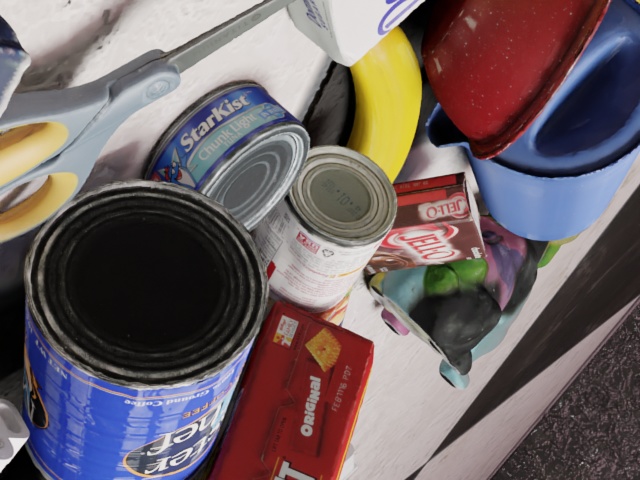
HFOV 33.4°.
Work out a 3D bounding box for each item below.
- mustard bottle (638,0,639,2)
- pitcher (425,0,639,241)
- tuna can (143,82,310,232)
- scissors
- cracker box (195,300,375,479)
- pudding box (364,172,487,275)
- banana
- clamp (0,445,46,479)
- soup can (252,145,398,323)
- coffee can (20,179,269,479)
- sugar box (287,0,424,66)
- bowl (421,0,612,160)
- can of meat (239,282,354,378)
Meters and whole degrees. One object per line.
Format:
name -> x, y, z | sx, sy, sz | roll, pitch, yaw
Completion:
mustard bottle -> 0.219, -0.183, 0.751 | 0.096, 0.058, 0.192 | -39, 160, -38
pitcher -> 0.171, -0.079, 0.746 | 0.242, 0.149, 0.145 | 49, 63, -74
tuna can -> -0.046, -0.035, 0.531 | 0.086, 0.034, 0.086 | -40, 160, -18
scissors -> -0.073, -0.051, 0.421 | 0.201, 0.016, 0.096 | -27, 162, -20
cracker box -> -0.044, 0.164, 0.638 | 0.214, 0.072, 0.164 | 116, -5, -51
pudding box -> 0.065, -0.009, 0.737 | 0.090, 0.039, 0.113 | -8, 167, 12
banana -> 0.028, -0.065, 0.619 | 0.069, 0.037, 0.198 | -35, 158, -30
clamp -> -0.173, 0.145, 0.527 | 0.171, 0.120, 0.039 | -45, 125, -63
soup can -> -0.004, 0.001, 0.617 | 0.068, 0.068, 0.102 | -32, 164, -35
coffee can -> -0.087, 0.053, 0.501 | 0.102, 0.103, 0.140 | -34, 161, -32
sugar box -> 0.056, -0.163, 0.472 | 0.176, 0.048, 0.093 | -45, 160, -6
bowl -> 0.098, -0.125, 0.558 | 0.162, 0.055, 0.162 | -62, -170, 18
can of meat -> -0.026, 0.053, 0.714 | 0.102, 0.057, 0.084 | -35, 156, -29
